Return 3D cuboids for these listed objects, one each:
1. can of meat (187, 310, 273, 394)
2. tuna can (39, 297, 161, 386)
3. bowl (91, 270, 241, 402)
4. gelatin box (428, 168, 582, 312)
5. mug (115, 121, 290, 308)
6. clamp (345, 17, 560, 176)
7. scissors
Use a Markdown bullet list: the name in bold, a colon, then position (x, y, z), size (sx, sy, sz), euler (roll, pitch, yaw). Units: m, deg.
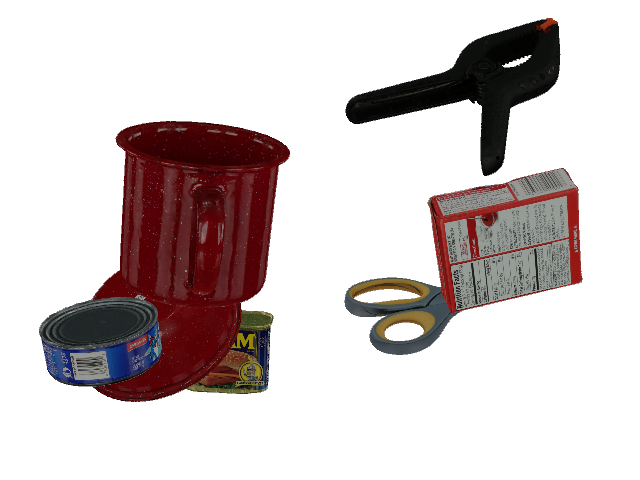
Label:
- **can of meat**: position (-0.107, 0.127, 1.222), size (0.102, 0.084, 0.057), euler (3, 13, 1)
- **tuna can**: position (-0.160, 0.073, 0.781), size (0.086, 0.034, 0.086), euler (-5, 20, 1)
- **bowl**: position (-0.157, 0.068, 0.985), size (0.162, 0.162, 0.055), euler (0, -43, 20)
- **gelatin box**: position (0.116, 0.000, 0.668), size (0.089, 0.073, 0.030), euler (-13, 34, 0)
- **mug**: position (-0.064, -0.010, 0.573), size (0.093, 0.081, 0.117), euler (2, 20, -15)
- **clamp**: position (0.149, -0.132, 0.933), size (0.209, 0.036, 0.165), euler (-33, 44, -23)
- **scissors**: position (0.121, 0.057, 0.869), size (0.202, 0.016, 0.096), euler (0, 36, 1)
